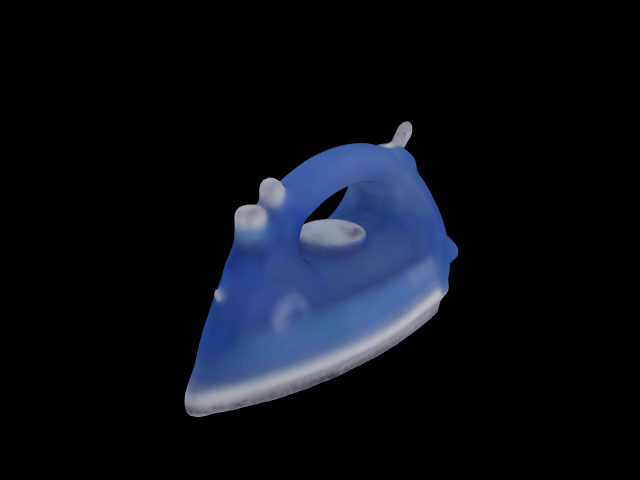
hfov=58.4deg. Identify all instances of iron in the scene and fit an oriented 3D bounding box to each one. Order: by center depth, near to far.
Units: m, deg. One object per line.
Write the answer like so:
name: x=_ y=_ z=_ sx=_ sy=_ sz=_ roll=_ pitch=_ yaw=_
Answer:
iron: x=0.004 y=0.001 z=0.400 sx=0.118 sy=0.141 sz=0.259 roll=14 pitch=24 yaw=34
